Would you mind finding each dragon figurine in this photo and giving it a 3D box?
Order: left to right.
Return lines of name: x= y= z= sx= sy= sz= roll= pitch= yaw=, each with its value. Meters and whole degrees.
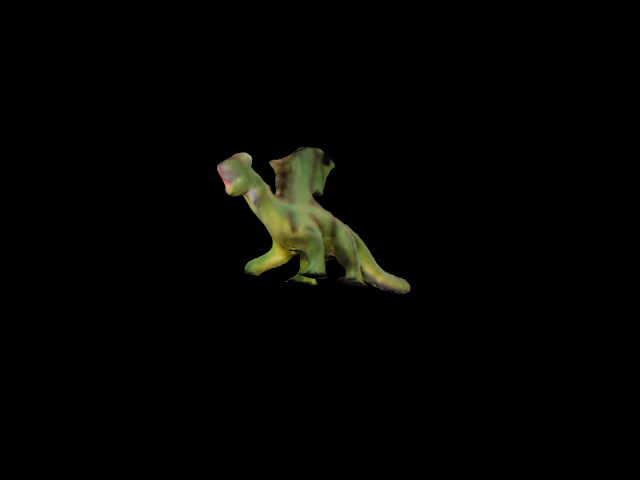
dragon figurine: x=0.003 y=-0.043 z=0.850 sx=0.408 sy=0.246 sz=0.121 roll=13 pitch=-20 yaw=-40
